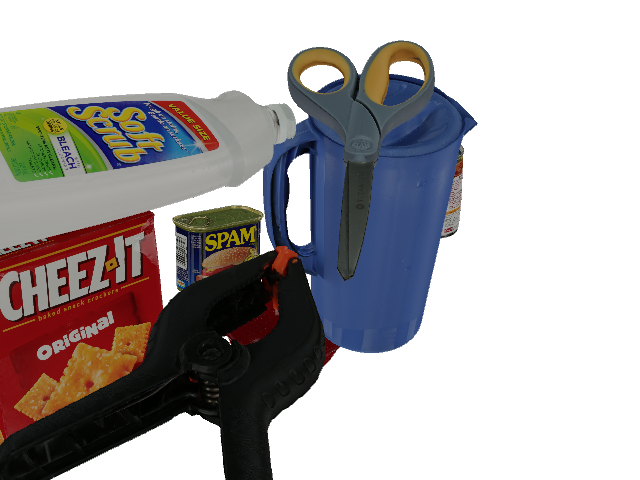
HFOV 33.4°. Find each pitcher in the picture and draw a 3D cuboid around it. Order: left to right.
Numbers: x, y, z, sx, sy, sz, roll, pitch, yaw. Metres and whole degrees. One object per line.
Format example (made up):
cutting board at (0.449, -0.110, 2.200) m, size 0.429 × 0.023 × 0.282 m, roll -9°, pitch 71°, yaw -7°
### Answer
pitcher at (0.040, -0.016, 0.959) m, size 0.149 × 0.243 × 0.144 m, roll 18°, pitch 40°, yaw 17°

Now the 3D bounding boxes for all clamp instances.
clamp at (-0.040, 0.067, 0.453) m, size 0.120 × 0.039 × 0.171 m, roll 26°, pitch 48°, yaw 19°

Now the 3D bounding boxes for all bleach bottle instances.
bleach bottle at (-0.136, -0.068, 0.777) m, size 0.250 × 0.103 × 0.068 m, roll -16°, pitch -31°, yaw -27°

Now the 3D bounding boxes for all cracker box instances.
cracker box at (-0.217, 0.084, 0.924) m, size 0.163 × 0.214 × 0.072 m, roll -21°, pitch 33°, yaw -35°

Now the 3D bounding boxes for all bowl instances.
bowl at (-0.048, 0.132, 1.363) m, size 0.162 × 0.055 × 0.162 m, roll 5°, pitch 23°, yaw -2°

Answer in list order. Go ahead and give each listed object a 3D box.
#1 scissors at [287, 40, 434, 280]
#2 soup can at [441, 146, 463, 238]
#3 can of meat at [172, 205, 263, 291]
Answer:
scissors at (0.006, -0.056, 0.591) m, size 0.096 × 0.016 × 0.201 m, roll 13°, pitch 45°, yaw 17°
soup can at (0.132, -0.061, 1.256) m, size 0.068 × 0.102 × 0.068 m, roll 0°, pitch 27°, yaw 0°
can of meat at (-0.115, 0.012, 1.204) m, size 0.101 × 0.084 × 0.058 m, roll -12°, pitch 23°, yaw -38°
